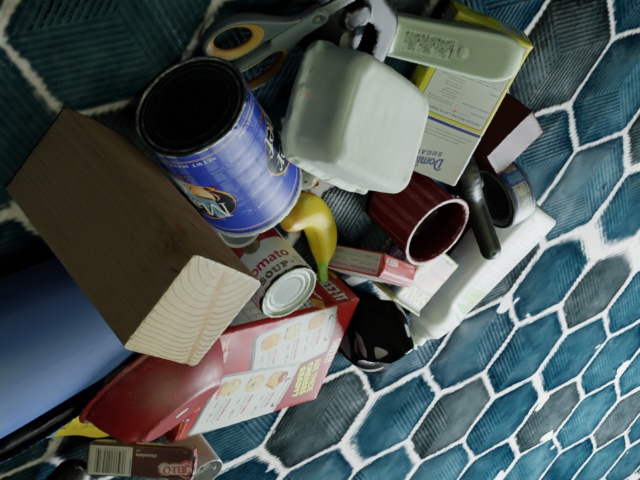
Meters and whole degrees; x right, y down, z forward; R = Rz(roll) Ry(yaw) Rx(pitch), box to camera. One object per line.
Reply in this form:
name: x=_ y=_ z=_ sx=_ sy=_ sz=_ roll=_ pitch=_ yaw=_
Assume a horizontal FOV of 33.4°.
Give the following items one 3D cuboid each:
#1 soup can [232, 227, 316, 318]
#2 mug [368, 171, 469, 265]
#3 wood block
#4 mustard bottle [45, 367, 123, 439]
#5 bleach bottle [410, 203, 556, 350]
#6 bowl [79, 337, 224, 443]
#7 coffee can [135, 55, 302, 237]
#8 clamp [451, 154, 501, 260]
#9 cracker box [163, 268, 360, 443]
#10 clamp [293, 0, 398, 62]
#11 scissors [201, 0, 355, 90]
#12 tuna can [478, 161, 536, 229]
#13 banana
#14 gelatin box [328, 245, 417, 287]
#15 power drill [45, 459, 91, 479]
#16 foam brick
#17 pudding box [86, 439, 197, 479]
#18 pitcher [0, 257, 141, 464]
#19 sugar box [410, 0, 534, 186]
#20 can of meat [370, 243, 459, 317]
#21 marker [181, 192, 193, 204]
soup can: x=-0.059 y=0.022 z=1.082 sx=0.068 sy=0.102 sz=0.068 roll=-27 pitch=143 yaw=-23
mug: x=0.114 y=-0.027 z=1.226 sx=0.093 sy=0.082 sz=0.117 roll=-47 pitch=146 yaw=3
wood block: x=-0.154 y=-0.005 z=0.861 sx=0.091 sy=0.206 sz=0.090 roll=-51 pitch=146 yaw=9
mustard bottle: x=-0.258 y=0.155 z=1.053 sx=0.191 sy=0.058 sz=0.096 roll=9 pitch=125 yaw=-50
bleach bottle: x=0.196 y=0.043 z=1.406 sx=0.251 sy=0.068 sz=0.102 roll=-49 pitch=146 yaw=11
bowl: x=-0.146 y=0.143 z=1.009 sx=0.162 sy=0.055 sz=0.162 roll=-37 pitch=170 yaw=-8
coffee can: x=-0.086 y=-0.080 z=0.944 sx=0.103 sy=0.103 sz=0.140 roll=-41 pitch=146 yaw=-5
clamp: x=0.173 y=-0.058 z=1.234 sx=0.039 sy=0.120 sz=0.171 roll=-26 pitch=141 yaw=1
cracker box: x=-0.077 y=0.125 z=1.200 sx=0.213 sy=0.072 sz=0.164 roll=-11 pitch=136 yaw=-41
clamp: x=0.017 y=-0.212 z=0.970 sx=0.164 sy=0.036 sz=0.210 roll=-21 pitch=144 yaw=-15
scissors: x=-0.020 y=-0.197 z=0.918 sx=0.202 sy=0.016 sz=0.096 roll=-37 pitch=144 yaw=20
tuna can: x=0.222 y=-0.057 z=1.304 sx=0.033 sy=0.086 sz=0.086 roll=-27 pitch=142 yaw=-23
banana: x=-0.008 y=-0.015 z=1.121 sx=0.037 sy=0.069 sz=0.197 roll=-10 pitch=160 yaw=10
gelatin box: x=0.054 y=0.028 z=1.219 sx=0.073 sy=0.089 sz=0.030 roll=20 pitch=82 yaw=-53
power drill: x=-0.347 y=0.295 z=1.109 sx=0.184 sy=0.057 sz=0.187 roll=-51 pitch=145 yaw=10
foam brick: x=0.212 y=-0.126 z=1.252 sx=0.078 sy=0.051 sz=0.053 roll=-44 pitch=145 yaw=0
pudding box: x=-0.189 y=0.237 z=1.150 sx=0.113 sy=0.039 sz=0.090 roll=6 pitch=169 yaw=-3
pitcher: x=-0.237 y=0.089 z=0.948 sx=0.242 sy=0.145 sz=0.149 roll=-27 pitch=174 yaw=-29
sugar box: x=0.140 y=-0.152 z=1.123 sx=0.093 sy=0.048 sz=0.176 roll=20 pitch=118 yaw=-16
can of meat: x=0.115 y=0.038 z=1.321 sx=0.084 sy=0.057 sz=0.102 roll=-50 pitch=146 yaw=4
marker: x=-0.136 y=0.001 z=1.053 sx=0.020 sy=0.020 sz=0.121 roll=-22 pitch=140 yaw=-29
